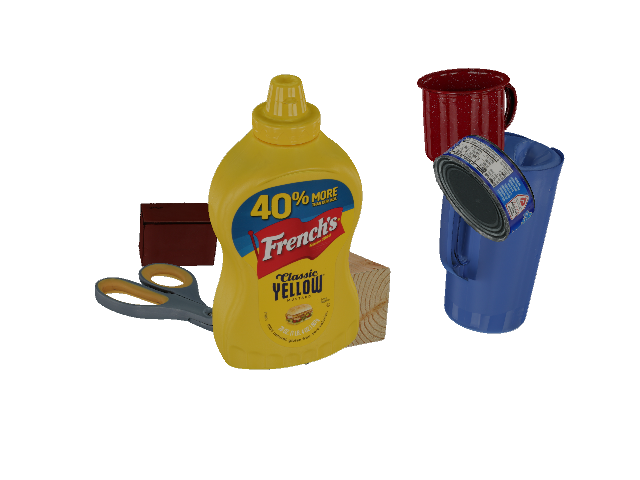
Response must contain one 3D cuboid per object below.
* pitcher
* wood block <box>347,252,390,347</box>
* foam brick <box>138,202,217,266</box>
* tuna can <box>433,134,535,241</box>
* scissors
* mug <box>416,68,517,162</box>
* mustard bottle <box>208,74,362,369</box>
[{"bbox_3d":[0.215,-0.006,1.349,0.149,0.243,0.145,4,26,-1],"label":"pitcher"},{"bbox_3d":[-0.016,0.054,1.290,0.090,0.090,0.206,-7,18,-34],"label":"wood block"},{"bbox_3d":[-0.150,-0.007,1.123,0.078,0.051,0.053,-1,24,-13],"label":"foam brick"},{"bbox_3d":[0.132,-0.043,0.860,0.033,0.086,0.086,-39,10,-13],"label":"tuna can"},{"bbox_3d":[-0.090,0.056,0.894,0.202,0.016,0.096,13,25,14],"label":"scissors"},{"bbox_3d":[0.156,-0.129,1.098,0.117,0.081,0.093,-20,28,-32],"label":"mug"},{"bbox_3d":[-0.021,-0.012,0.669,0.096,0.192,0.058,-9,32,-16],"label":"mustard bottle"}]
